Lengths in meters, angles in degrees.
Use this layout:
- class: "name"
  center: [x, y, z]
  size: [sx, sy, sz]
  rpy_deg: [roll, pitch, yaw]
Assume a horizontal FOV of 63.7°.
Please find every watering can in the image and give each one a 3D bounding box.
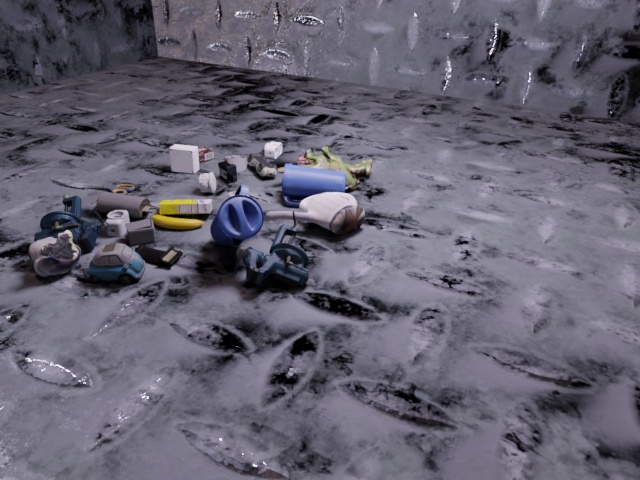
- class: "watering can"
  center: [0.005, -0.089, 1.769]
  size: [0.351, 0.102, 0.227]
  rpy_deg: [-21, 37, -36]

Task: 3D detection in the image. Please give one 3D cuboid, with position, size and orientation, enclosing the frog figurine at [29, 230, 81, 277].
- class: "frog figurine"
  center: [-0.788, 0.049, 1.515]
  size: [0.158, 0.141, 0.121]
  rpy_deg: [-21, -47, 38]

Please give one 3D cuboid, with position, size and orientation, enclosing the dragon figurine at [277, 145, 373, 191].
- class: "dragon figurine"
  center: [0.050, -0.275, 2.106]
  size: [0.414, 0.119, 0.246]
  rpy_deg: [-23, 46, -34]
